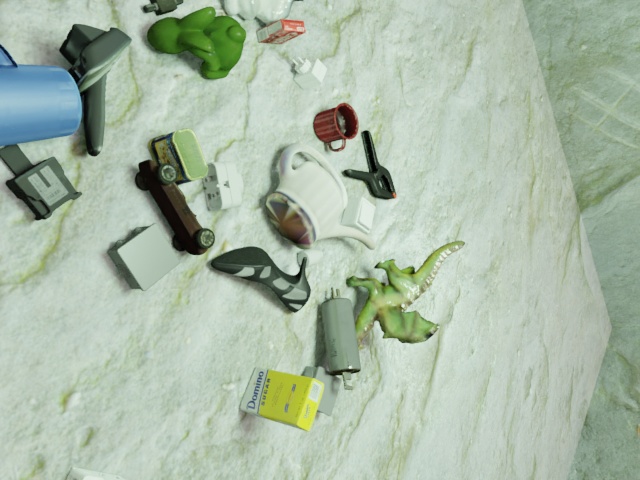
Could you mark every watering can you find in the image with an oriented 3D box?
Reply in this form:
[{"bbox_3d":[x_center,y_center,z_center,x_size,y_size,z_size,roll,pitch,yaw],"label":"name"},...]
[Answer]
[{"bbox_3d":[0.004,-0.061,1.209,0.344,0.103,0.229,55,50,-17],"label":"watering can"}]

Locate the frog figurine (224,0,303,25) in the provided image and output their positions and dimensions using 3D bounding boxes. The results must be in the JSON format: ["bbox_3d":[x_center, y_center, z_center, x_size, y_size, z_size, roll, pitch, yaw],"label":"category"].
[{"bbox_3d":[-0.139,-0.542,1.155,0.160,0.125,0.135,-36,127,-4],"label":"frog figurine"}]

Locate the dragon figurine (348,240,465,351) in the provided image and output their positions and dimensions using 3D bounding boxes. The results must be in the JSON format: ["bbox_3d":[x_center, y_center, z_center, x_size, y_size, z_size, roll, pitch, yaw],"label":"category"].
[{"bbox_3d":[0.217,0.157,1.286,0.120,0.409,0.248,58,8,-45],"label":"dragon figurine"}]
